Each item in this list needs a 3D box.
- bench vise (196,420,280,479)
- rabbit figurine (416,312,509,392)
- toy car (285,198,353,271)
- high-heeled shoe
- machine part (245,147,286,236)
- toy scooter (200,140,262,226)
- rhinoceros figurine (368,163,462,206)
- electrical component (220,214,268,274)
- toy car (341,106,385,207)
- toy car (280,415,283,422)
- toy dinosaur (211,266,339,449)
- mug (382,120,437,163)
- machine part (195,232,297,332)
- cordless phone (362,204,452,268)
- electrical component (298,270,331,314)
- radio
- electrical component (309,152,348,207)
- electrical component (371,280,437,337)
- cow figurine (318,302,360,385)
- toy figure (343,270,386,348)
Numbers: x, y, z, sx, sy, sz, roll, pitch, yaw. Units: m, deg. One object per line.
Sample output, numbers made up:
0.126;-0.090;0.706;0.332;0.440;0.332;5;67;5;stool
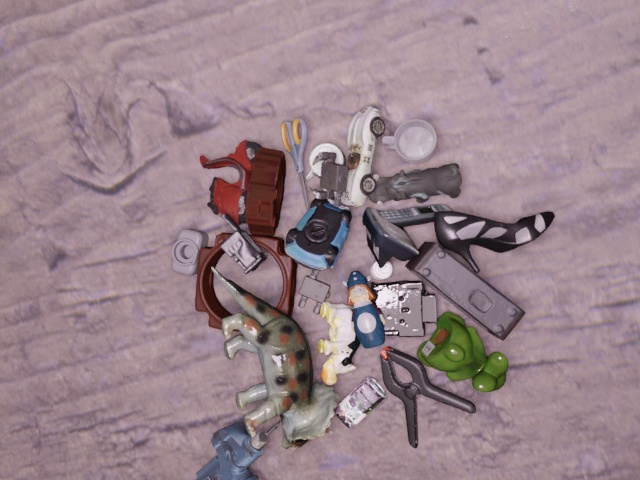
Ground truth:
-0.150;0.503;1.093;0.223;0.128;0.241;-41;68;12;bench vise
0.306;0.235;1.058;0.170;0.159;0.121;34;83;-10;rabbit figurine
-0.002;-0.003;1.097;0.109;0.102;0.161;24;64;7;toy car
0.341;-0.039;1.062;0.249;0.086;0.145;-30;86;-19;high-heeled shoe
-0.104;-0.094;1.075;0.056;0.179;0.179;7;91;1;machine part
-0.195;-0.123;1.134;0.135;0.075;0.183;7;87;6;toy scooter
0.190;-0.107;1.075;0.190;0.112;0.073;-6;94;25;rhinoceros figurine
-0.159;0.007;1.044;0.048;0.075;0.119;-44;90;4;electrical component
0.080;-0.166;1.071;0.056;0.074;0.201;9;91;-28;toy car
-0.062;0.301;1.129;0.089;0.053;0.202;-20;92;1;toy car
-0.080;0.231;1.038;0.192;0.131;0.404;-12;92;-20;toy dinosaur
0.183;-0.188;1.080;0.110;0.107;0.080;-1;87;16;mug
-0.153;0.088;1.123;0.202;0.087;0.200;5;91;7;machine part
0.185;-0.022;1.066;0.184;0.147;0.088;-12;116;-4;cordless phone
-0.009;0.106;1.140;0.063;0.021;0.094;22;91;5;electrical component
0.282;0.098;1.056;0.230;0.131;0.073;37;92;4;radio
0.016;-0.123;1.065;0.045;0.078;0.102;-3;111;-30;electrical component
0.172;0.140;1.105;0.134;0.058;0.114;-3;92;6;electrical component
0.047;0.215;1.112;0.098;0.068;0.167;3;91;-17;cow figurine
0.089;0.135;1.065;0.064;0.058;0.154;-13;82;-19;toy figure
